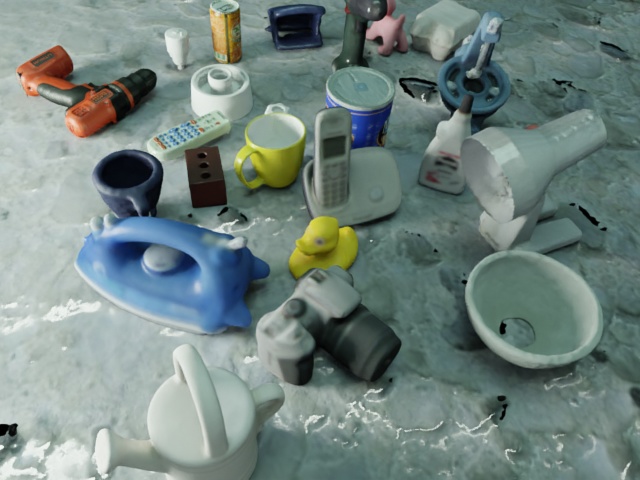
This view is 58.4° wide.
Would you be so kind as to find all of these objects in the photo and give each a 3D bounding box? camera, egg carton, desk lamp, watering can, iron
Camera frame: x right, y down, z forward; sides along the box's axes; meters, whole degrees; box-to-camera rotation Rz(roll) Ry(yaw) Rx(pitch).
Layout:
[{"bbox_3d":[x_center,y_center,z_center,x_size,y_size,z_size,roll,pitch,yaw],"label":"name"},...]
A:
[{"bbox_3d":[0.017,0.108,0.673,0.136,0.101,0.143,35,56,23],"label":"camera"},{"bbox_3d":[0.257,-0.432,1.171,0.107,0.069,0.150,35,56,22],"label":"egg carton"},{"bbox_3d":[0.283,-0.074,0.778,0.203,0.213,0.117,-17,53,-18],"label":"desk lamp"},{"bbox_3d":[-0.117,0.175,0.543,0.100,0.194,0.173,37,56,24],"label":"watering can"},{"bbox_3d":[-0.197,0.020,0.701,0.258,0.141,0.118,12,50,5],"label":"iron"}]

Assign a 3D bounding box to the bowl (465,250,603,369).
[{"bbox_3d":[0.258,0.098,0.721,0.167,0.075,0.167,3,50,-3],"label":"bowl"}]

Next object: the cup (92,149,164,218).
[{"bbox_3d":[-0.253,-0.055,0.789,0.092,0.095,0.117,-21,55,-21],"label":"cup"}]

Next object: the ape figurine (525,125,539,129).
[{"bbox_3d":[0.333,-0.143,0.920,0.076,0.092,0.078,8,50,2],"label":"ape figurine"}]

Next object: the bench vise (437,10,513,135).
[{"bbox_3d":[0.249,-0.298,0.959,0.121,0.220,0.207,-6,51,-9],"label":"bench vise"}]

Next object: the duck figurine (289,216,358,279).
[{"bbox_3d":[0.007,0.003,0.771,0.105,0.086,0.077,-27,57,-25],"label":"duck figurine"}]

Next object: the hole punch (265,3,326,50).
[{"bbox_3d":[-0.050,-0.440,1.135,0.109,0.091,0.101,-10,51,-13],"label":"hole punch"}]

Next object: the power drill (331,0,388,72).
[{"bbox_3d":[0.070,-0.377,1.016,0.076,0.208,0.229,-5,51,-9],"label":"power drill"}]

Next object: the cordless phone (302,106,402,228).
[{"bbox_3d":[0.049,-0.109,0.804,0.148,0.185,0.094,-16,53,-18],"label":"cordless phone"}]

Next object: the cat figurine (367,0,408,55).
[{"bbox_3d":[0.131,-0.454,1.146,0.067,0.118,0.127,-21,55,-21],"label":"cat figurine"}]

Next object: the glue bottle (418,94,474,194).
[{"bbox_3d":[0.199,-0.145,0.856,0.078,0.173,0.037,14,50,7],"label":"glue bottle"}]
